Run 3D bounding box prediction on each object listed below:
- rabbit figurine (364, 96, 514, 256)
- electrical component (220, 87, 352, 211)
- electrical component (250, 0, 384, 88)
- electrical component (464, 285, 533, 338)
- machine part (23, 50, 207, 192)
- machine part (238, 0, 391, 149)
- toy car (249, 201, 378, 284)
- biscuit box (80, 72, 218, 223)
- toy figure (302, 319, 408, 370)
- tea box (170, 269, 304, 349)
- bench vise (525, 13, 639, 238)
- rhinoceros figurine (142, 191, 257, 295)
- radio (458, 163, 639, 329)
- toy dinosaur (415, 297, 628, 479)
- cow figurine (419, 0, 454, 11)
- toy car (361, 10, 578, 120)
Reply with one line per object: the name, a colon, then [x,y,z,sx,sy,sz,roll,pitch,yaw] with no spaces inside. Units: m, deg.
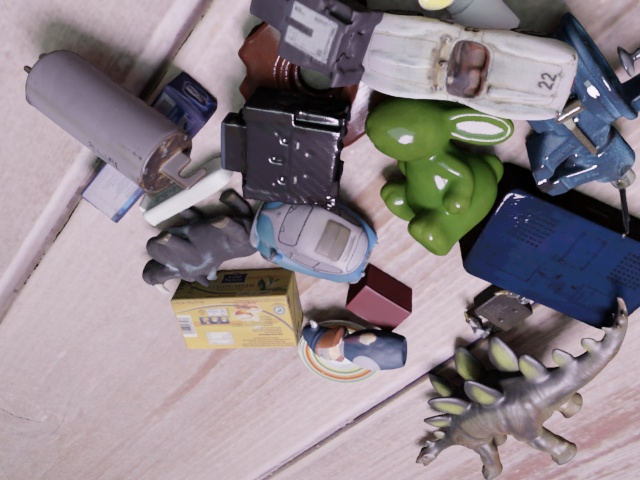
rabbit figurine: [0.124,-0.088,0.570,0.159,0.121,0.170,-33,129,15]
electrical component: [-0.038,-0.098,0.579,0.134,0.058,0.114,8,125,5]
electrical component: [-0.008,-0.199,0.500,0.119,0.048,0.074,35,128,25]
electrical component: [0.244,0.094,0.732,0.078,0.045,0.102,43,119,-17]
machine part: [-0.224,-0.126,0.571,0.243,0.079,0.079,37,124,11]
machine part: [-0.001,-0.180,0.583,0.179,0.056,0.179,4,125,6]
toy car: [-0.001,-0.002,0.654,0.161,0.103,0.109,26,89,-11]
biscuit box: [-0.209,-0.109,0.656,0.059,0.063,0.202,42,119,-17]
toy figure: [0.043,0.146,0.752,0.155,0.058,0.064,3,116,21]
tea box: [-0.116,0.100,0.776,0.170,0.068,0.098,-2,123,8]
bench vise: [0.298,-0.146,0.520,0.223,0.129,0.240,44,127,-15]
rhinoceros figurine: [-0.163,0.009,0.728,0.190,0.073,0.112,-21,129,19]
radio: [0.294,0.013,0.656,0.230,0.073,0.131,23,125,-5]
toy dinosaur: [0.274,0.231,0.768,0.198,0.105,0.471,32,130,-11]
cow figurine: [0.055,-0.275,0.489,0.167,0.098,0.068,15,143,4]
toy car: [0.124,-0.160,0.489,0.202,0.056,0.073,17,126,19]
